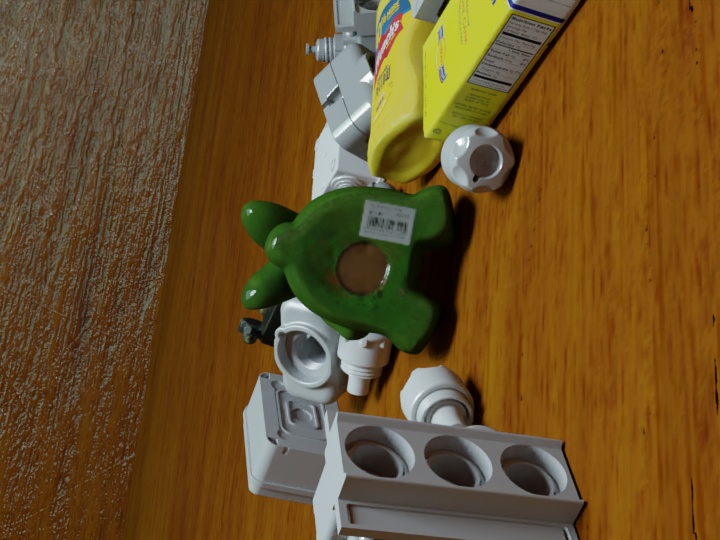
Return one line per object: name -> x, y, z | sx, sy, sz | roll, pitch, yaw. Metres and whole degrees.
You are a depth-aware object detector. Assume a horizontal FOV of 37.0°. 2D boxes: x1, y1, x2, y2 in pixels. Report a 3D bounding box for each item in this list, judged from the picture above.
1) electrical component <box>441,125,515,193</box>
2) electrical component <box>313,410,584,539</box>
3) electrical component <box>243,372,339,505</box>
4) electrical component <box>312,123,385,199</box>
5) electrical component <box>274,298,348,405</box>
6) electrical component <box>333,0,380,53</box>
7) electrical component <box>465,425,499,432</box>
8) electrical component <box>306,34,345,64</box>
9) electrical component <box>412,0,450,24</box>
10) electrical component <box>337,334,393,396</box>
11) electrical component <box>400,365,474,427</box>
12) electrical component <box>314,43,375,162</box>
electrical component -> 0.074, -0.075, 0.714 | 0.062, 0.043, 0.043 | -134, 57, -73
electrical component -> 0.041, 0.117, 0.546 | 0.078, 0.121, 0.063 | -101, 24, -54
electrical component -> -0.061, 0.152, 0.968 | 0.113, 0.078, 0.057 | -107, 35, -60
electrical component -> -0.011, -0.105, 1.031 | 0.099, 0.048, 0.099 | 127, 151, -57
electrical component -> -0.034, 0.061, 0.905 | 0.059, 0.054, 0.095 | -37, -47, -54
electrical component -> 0.015, -0.251, 1.012 | 0.063, 0.079, 0.121 | 86, 180, -46
electrical component -> 0.061, 0.120, 0.628 | 0.065, 0.044, 0.044 | 121, 156, -62
electrical component -> -0.015, -0.221, 1.085 | 0.040, 0.078, 0.040 | -178, 90, -86
electrical component -> 0.078, -0.287, 0.820 | 0.105, 0.060, 0.186 | 123, 154, -53
electrical component -> 0.003, 0.070, 0.866 | 0.048, 0.048, 0.062 | -123, 40, -69
electrical component -> 0.052, 0.089, 0.676 | 0.062, 0.043, 0.043 | -121, 45, -66
electrical component -> 0.005, -0.151, 0.952 | 0.059, 0.054, 0.095 | -40, 48, 26
